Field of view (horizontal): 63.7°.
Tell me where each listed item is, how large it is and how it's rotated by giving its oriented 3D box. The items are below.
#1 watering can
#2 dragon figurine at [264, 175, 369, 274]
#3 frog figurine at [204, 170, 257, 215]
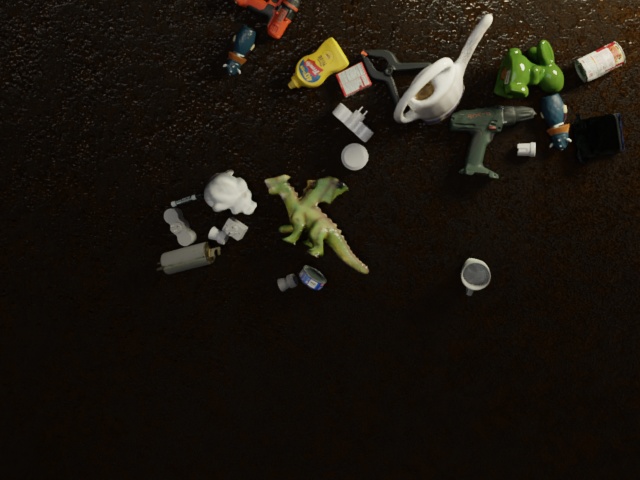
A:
[{"bbox_3d":[0.345,-0.437,1.403,0.345,0.224,0.105,-43,70,15],"label":"watering can"},{"bbox_3d":[0.005,-0.080,1.593,0.411,0.122,0.242,24,94,8],"label":"dragon figurine"},{"bbox_3d":[-0.286,-0.136,1.643,0.138,0.121,0.161,-41,76,-3],"label":"frog figurine"}]
